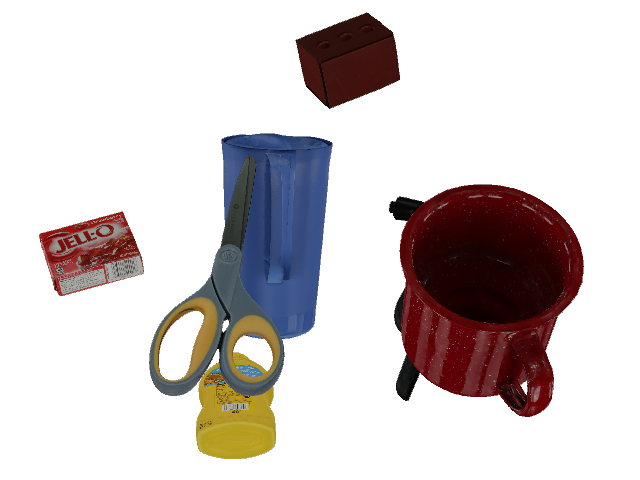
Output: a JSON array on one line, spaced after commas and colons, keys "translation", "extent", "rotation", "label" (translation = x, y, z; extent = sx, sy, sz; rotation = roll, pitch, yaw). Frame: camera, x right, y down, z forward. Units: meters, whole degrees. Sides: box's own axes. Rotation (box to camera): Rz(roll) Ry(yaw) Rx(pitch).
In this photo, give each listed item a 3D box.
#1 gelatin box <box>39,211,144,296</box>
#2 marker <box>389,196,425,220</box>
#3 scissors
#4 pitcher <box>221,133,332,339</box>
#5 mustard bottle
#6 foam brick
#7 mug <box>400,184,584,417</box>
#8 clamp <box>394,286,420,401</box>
[{"translation": [-0.229, 0.012, 1.067], "extent": [0.089, 0.030, 0.073], "rotation": [-15, 43, -16], "label": "gelatin box"}, {"translation": [0.110, -0.016, 0.817], "extent": [0.121, 0.020, 0.020], "rotation": [11, 4, 23], "label": "marker"}, {"translation": [-0.048, 0.026, 0.733], "extent": [0.096, 0.201, 0.016], "rotation": [20, -34, 10], "label": "scissors"}, {"translation": [-0.056, -0.005, 1.293], "extent": [0.145, 0.243, 0.148], "rotation": [12, 16, 37], "label": "pitcher"}, {"translation": [-0.108, 0.199, 1.360], "extent": [0.096, 0.058, 0.191], "rotation": [-4, 26, -3], "label": "mustard bottle"}, {"translation": [0.026, -0.165, 0.978], "extent": [0.078, 0.051, 0.053], "rotation": [-24, 40, -14], "label": "foam brick"}, {"translation": [0.090, 0.040, 0.564], "extent": [0.093, 0.117, 0.081], "rotation": [-18, -35, -13], "label": "mug"}, {"translation": [0.136, 0.103, 1.160], "extent": [0.120, 0.171, 0.039], "rotation": [3, -44, -6], "label": "clamp"}]
